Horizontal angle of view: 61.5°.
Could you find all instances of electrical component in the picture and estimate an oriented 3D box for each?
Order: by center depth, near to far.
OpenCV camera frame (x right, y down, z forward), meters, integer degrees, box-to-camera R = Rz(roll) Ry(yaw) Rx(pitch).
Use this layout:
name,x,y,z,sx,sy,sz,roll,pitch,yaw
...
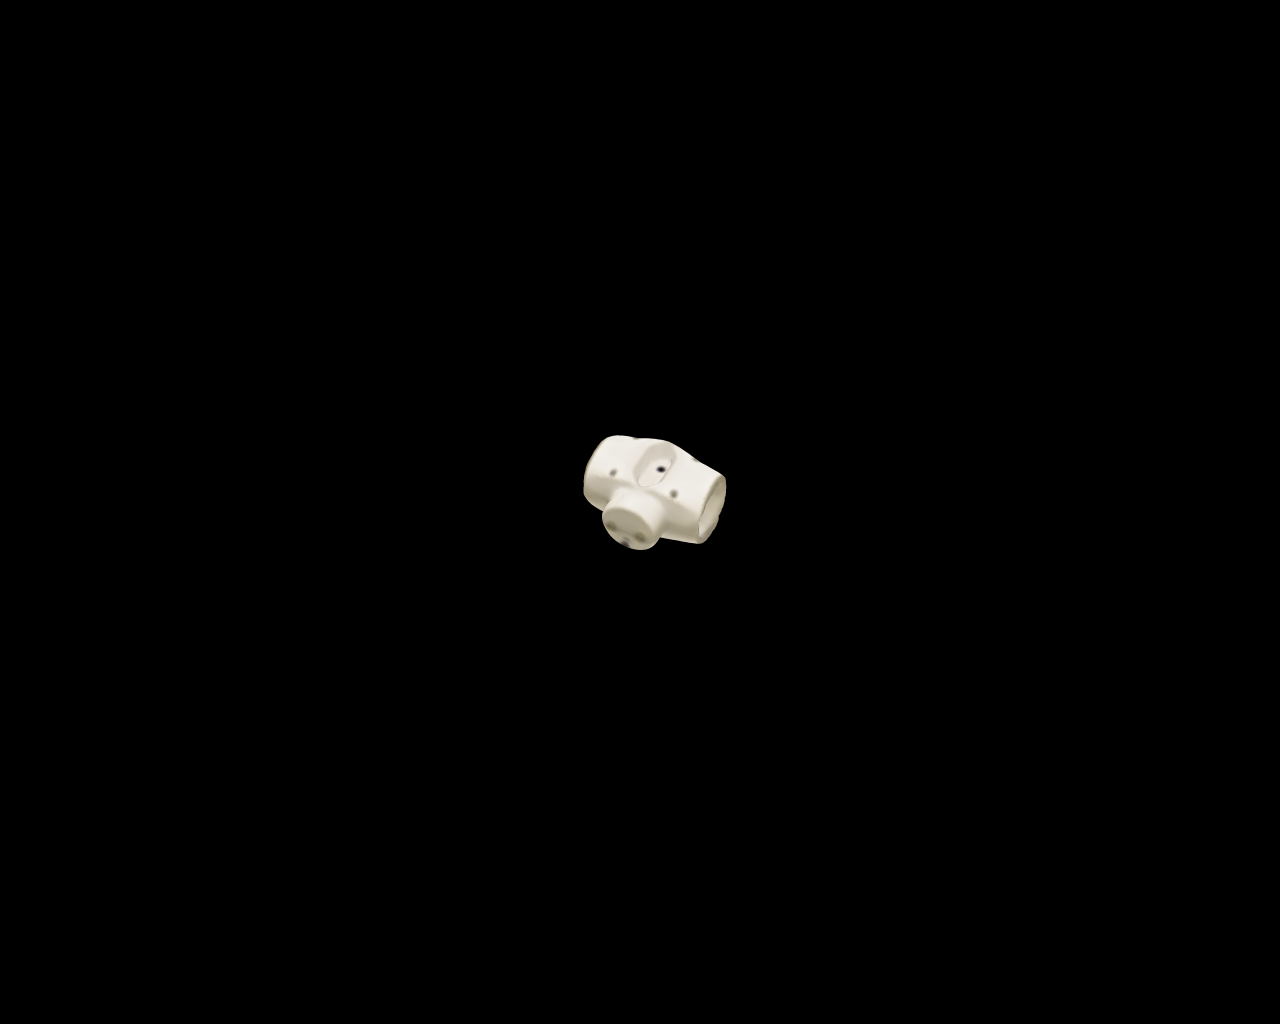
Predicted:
name,x,y,z,sx,sy,sz,roll,pitch,yaw
electrical component,0.001,-0.003,0.650,0.077,0.079,0.043,22,-38,18
